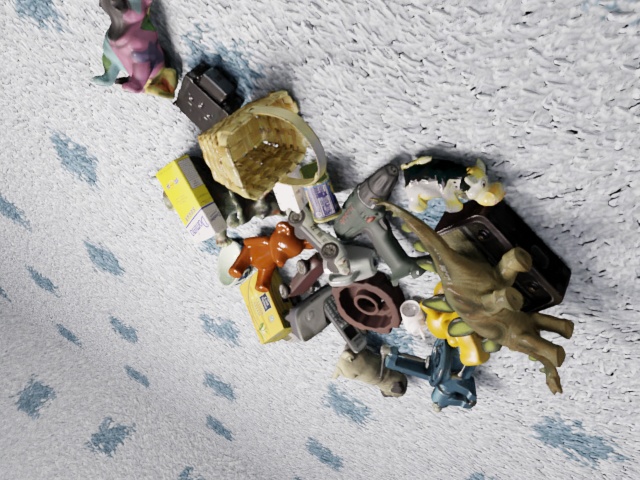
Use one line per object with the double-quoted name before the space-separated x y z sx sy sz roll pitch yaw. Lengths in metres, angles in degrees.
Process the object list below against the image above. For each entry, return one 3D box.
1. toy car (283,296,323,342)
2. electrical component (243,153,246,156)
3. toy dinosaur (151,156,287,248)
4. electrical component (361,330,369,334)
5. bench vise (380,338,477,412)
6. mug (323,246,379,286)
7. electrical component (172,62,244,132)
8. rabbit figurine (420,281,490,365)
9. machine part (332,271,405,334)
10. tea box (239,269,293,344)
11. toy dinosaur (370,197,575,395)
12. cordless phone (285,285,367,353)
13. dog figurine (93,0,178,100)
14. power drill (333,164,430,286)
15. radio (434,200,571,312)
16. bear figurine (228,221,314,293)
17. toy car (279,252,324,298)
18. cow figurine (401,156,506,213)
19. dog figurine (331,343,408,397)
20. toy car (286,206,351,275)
"toy car" -0.078 0.222 1.450 0.161 0.103 0.109 44 144 -7
"electrical component" -0.184 -0.175 1.093 0.048 0.119 0.074 11 139 30
"toy dinosaur" -0.260 -0.122 1.222 0.405 0.131 0.192 27 130 19
"electrical component" 0.096 0.215 1.367 0.063 0.021 0.093 8 135 32
"bench vise" 0.251 0.296 1.233 0.241 0.129 0.223 15 133 0
"mug" 0.067 0.056 1.158 0.107 0.109 0.080 -7 119 27
"electrical component" -0.220 -0.278 1.062 0.115 0.058 0.134 40 144 -8
"rabbit figurine" 0.274 0.170 1.107 0.162 0.122 0.173 48 161 -10
"machine part" 0.115 0.140 1.244 0.180 0.056 0.179 21 139 19
"tea box" -0.130 0.168 1.375 0.098 0.068 0.170 -42 63 34
"toy dinosaur" 0.267 0.091 0.912 0.471 0.105 0.199 52 145 -11
"cordless phone" 0.019 0.215 1.301 0.184 0.146 0.088 51 143 8
"dog figurine" -0.336 -0.385 1.012 0.109 0.191 0.219 22 107 23
"power drill" 0.130 -0.018 1.026 0.207 0.086 0.232 46 145 -5
"radio" 0.319 0.031 0.945 0.229 0.073 0.131 43 144 -9
"bear figurine" -0.109 0.038 1.260 0.120 0.132 0.196 34 153 -27
"toy car" -0.034 0.085 1.282 0.053 0.089 0.202 68 150 19
"cow figurine" 0.219 -0.100 0.896 0.168 0.068 0.098 0 125 38
"dog figurine" 0.140 0.333 1.369 0.191 0.121 0.172 23 178 11
"toy car" -0.002 -0.003 1.129 0.202 0.056 0.073 45 170 30
